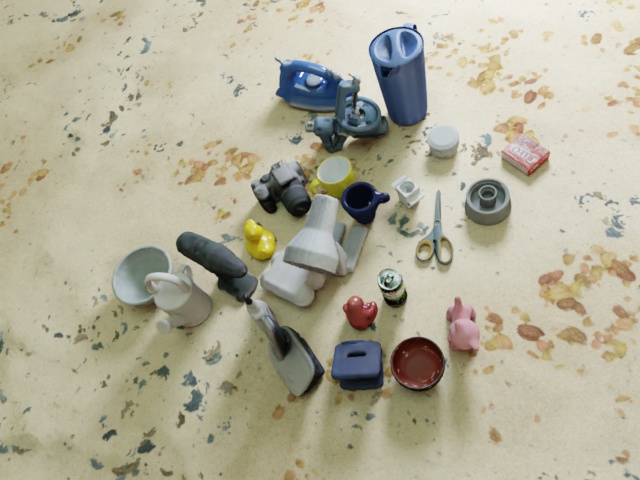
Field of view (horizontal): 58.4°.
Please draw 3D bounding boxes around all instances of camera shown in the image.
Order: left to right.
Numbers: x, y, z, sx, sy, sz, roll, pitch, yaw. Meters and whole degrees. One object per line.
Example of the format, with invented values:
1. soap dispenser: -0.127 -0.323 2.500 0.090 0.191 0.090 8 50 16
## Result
1. camera: -0.092 -0.123 1.472 0.143 0.101 0.136 -30 58 -1

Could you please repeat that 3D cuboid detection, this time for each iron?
1. iron: -0.008 -0.446 1.601 0.257 0.142 0.119 15 67 23

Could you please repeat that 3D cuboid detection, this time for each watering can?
1. watering can: -0.338 0.134 1.347 0.101 0.194 0.172 -20 58 5

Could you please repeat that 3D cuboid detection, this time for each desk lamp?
1. desk lamp: 0.012 0.005 1.305 0.117 0.214 0.203 11 66 22

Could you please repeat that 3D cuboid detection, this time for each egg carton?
1. egg carton: -0.065 0.093 1.364 0.150 0.069 0.107 23 70 26

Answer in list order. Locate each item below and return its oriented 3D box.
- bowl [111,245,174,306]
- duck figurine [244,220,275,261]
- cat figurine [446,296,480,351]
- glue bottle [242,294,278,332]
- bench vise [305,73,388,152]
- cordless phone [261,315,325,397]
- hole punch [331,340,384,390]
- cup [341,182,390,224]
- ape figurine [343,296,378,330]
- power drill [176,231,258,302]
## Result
1. bowl: -0.440 0.100 1.465 0.167 0.075 0.167 -7 60 13
2. duck figurine: -0.159 -0.005 1.435 0.077 0.086 0.104 -27 58 1
3. cat figurine: 0.294 0.178 1.184 0.067 0.118 0.128 -9 60 12
4. glue bottle: -0.137 0.161 1.286 0.037 0.173 0.078 -30 58 -1
5. bench vise: 0.061 -0.318 1.464 0.207 0.220 0.121 -27 58 1
6. cordless phone: -0.071 0.241 1.215 0.094 0.185 0.147 -39 59 -7
7. hole punch: 0.078 0.260 1.218 0.108 0.091 0.101 -7 60 13
8. cup: 0.117 -0.083 1.392 0.117 0.095 0.091 -6 61 13
9. ape figurine: 0.085 0.154 1.273 0.077 0.092 0.076 14 67 23
10. power drill: -0.226 0.065 1.344 0.228 0.209 0.076 26 72 27
